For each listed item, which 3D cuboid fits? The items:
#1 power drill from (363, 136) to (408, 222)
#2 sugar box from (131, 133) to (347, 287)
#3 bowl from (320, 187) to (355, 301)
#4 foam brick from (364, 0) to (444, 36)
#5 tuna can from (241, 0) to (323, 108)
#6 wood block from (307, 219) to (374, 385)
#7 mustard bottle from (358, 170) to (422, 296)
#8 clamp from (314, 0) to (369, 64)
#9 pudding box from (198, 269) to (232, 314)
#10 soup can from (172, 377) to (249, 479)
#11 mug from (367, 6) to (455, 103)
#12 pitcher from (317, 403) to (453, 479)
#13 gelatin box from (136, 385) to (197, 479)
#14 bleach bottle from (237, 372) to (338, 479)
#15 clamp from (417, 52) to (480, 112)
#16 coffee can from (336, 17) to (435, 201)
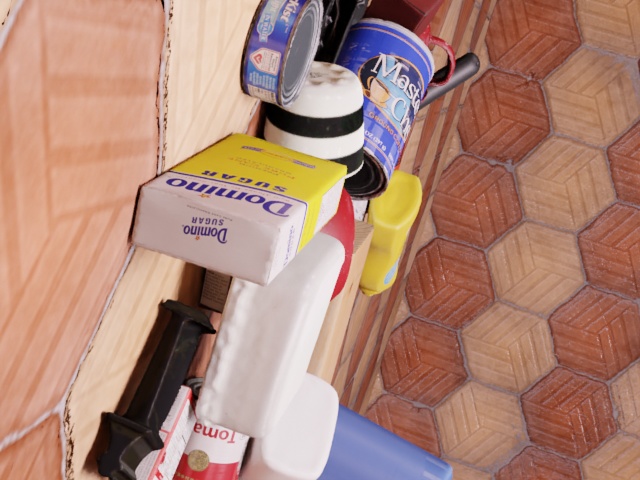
[{"bbox_3d":[0.058,-0.091,1.340,0.187,0.057,0.185,-57,167,-47],"label":"power drill"},{"bbox_3d":[-0.048,-0.027,0.718,0.176,0.093,0.048,-46,152,-70],"label":"sugar box"},{"bbox_3d":[-0.006,0.001,0.957,0.162,0.055,0.162,-175,-90,-78],"label":"bowl"},{"bbox_3d":[0.081,-0.223,1.022,0.051,0.053,0.078,-49,178,-27],"label":"foam brick"},{"bbox_3d":[-0.028,-0.143,0.792,0.086,0.034,0.086,19,89,-81],"label":"tuna can"},{"bbox_3d":[-0.019,0.076,1.107,0.090,0.090,0.206,-50,157,-64],"label":"wood block"},{"bbox_3d":[0.076,0.008,1.316,0.192,0.058,0.096,102,8,-51],"label":"mustard bottle"},{"bbox_3d":[0.028,-0.229,0.934,0.171,0.039,0.120,-69,180,-52],"label":"clamp"},{"bbox_3d":[-0.058,-0.003,0.881,0.113,0.039,0.090,-62,168,-54],"label":"pudding box"},{"bbox_3d":[-0.097,0.177,0.911,0.068,0.068,0.102,-28,135,-77],"label":"soup can"},{"bbox_3d":[0.082,-0.190,1.110,0.093,0.117,0.081,-71,168,-50],"label":"mug"},{"bbox_3d":[0.020,0.252,1.199,0.149,0.243,0.145,-42,154,-60],"label":"pitcher"},{"bbox_3d":[-0.126,0.159,0.825,0.073,0.030,0.089,90,21,-67],"label":"gelatin box"},{"bbox_3d":[-0.068,0.216,1.012,0.251,0.068,0.102,-49,-157,51],"label":"bleach bottle"},{"bbox_3d":[0.063,-0.138,1.187,0.209,0.165,0.036,-45,117,-30],"label":"clamp"},{"bbox_3d":[0.038,-0.123,1.004,0.103,0.103,0.140,91,20,-61],"label":"coffee can"}]
